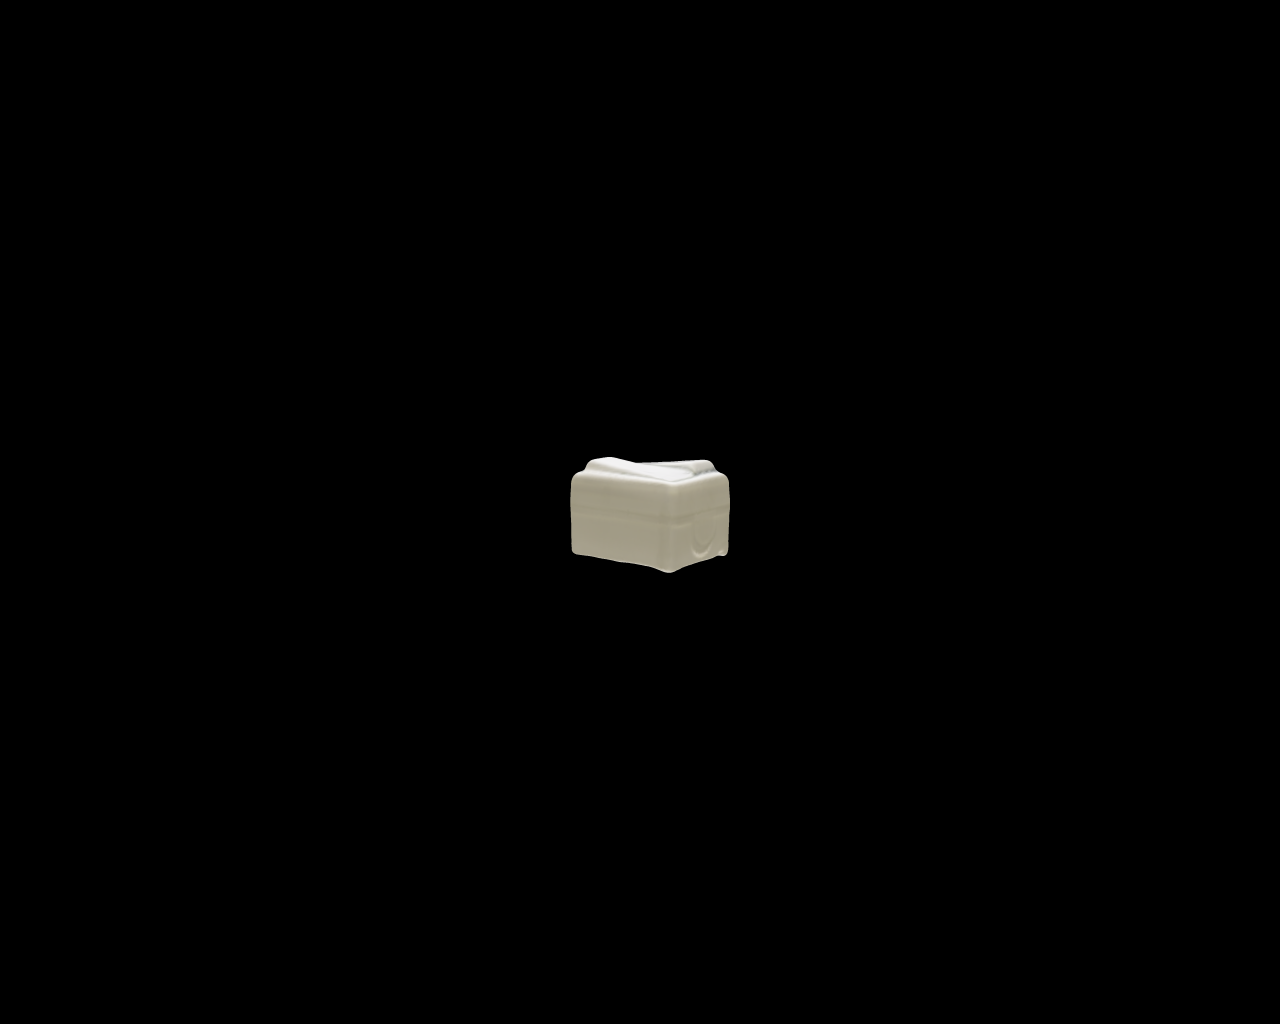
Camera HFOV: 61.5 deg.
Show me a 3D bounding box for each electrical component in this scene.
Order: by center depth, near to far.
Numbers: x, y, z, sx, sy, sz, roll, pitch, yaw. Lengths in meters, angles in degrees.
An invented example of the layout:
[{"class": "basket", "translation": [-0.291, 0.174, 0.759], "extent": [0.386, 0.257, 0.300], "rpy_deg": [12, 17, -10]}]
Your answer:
[{"class": "electrical component", "translation": [0.001, -0.003, 0.650], "extent": [0.096, 0.061, 0.062], "rpy_deg": [8, 13, 39]}]
